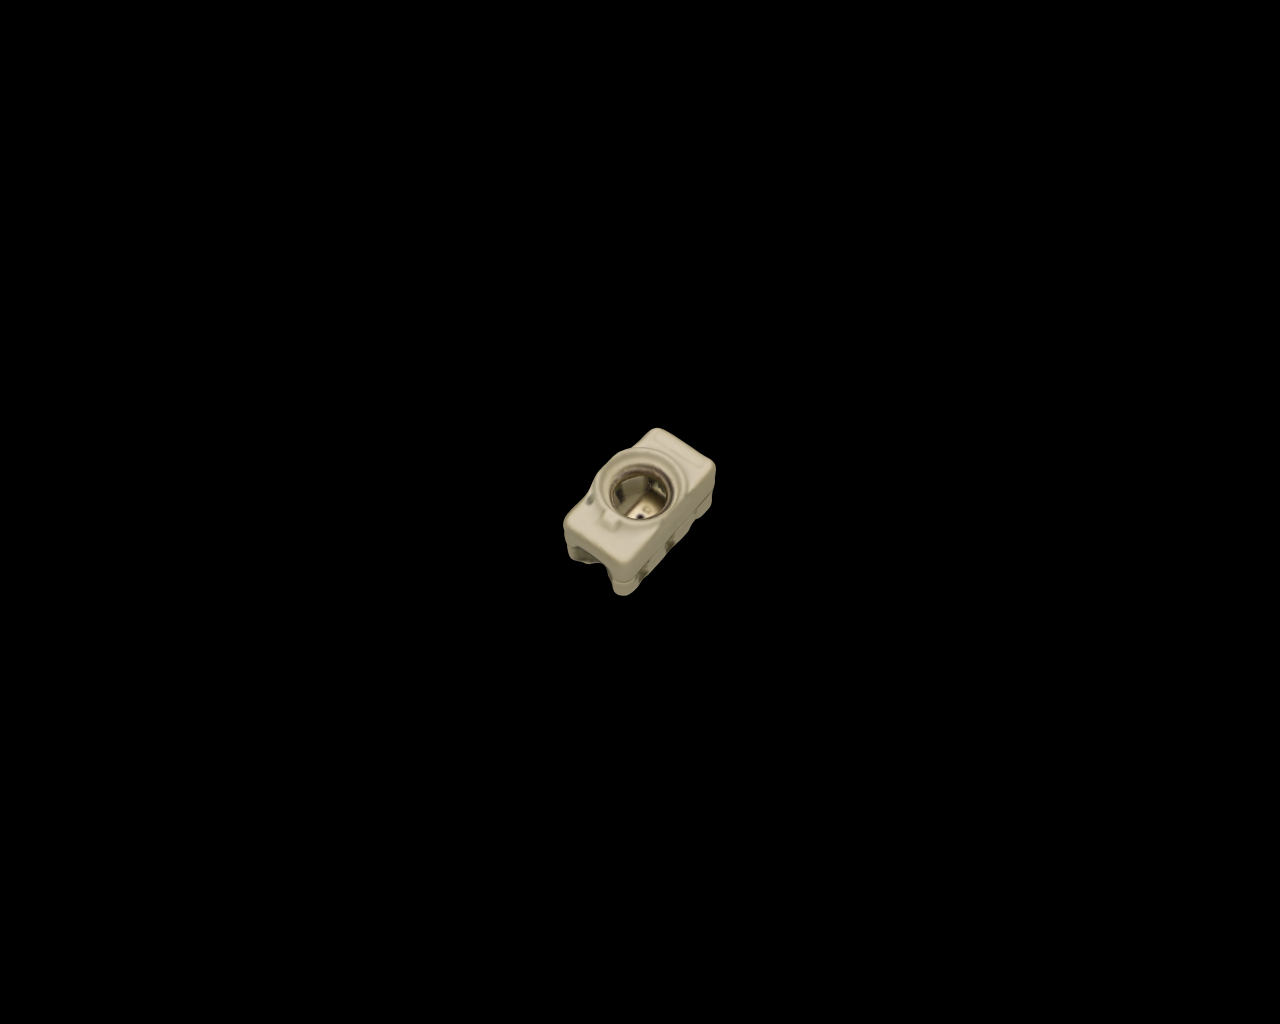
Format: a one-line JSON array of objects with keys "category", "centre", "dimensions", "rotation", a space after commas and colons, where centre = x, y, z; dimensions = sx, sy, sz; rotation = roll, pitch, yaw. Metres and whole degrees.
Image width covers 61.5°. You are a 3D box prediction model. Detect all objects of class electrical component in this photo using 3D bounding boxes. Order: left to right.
[{"category": "electrical component", "centre": [0.001, -0.003, 0.650], "dimensions": [0.050, 0.090, 0.055], "rotation": [36, -24, 18]}]
